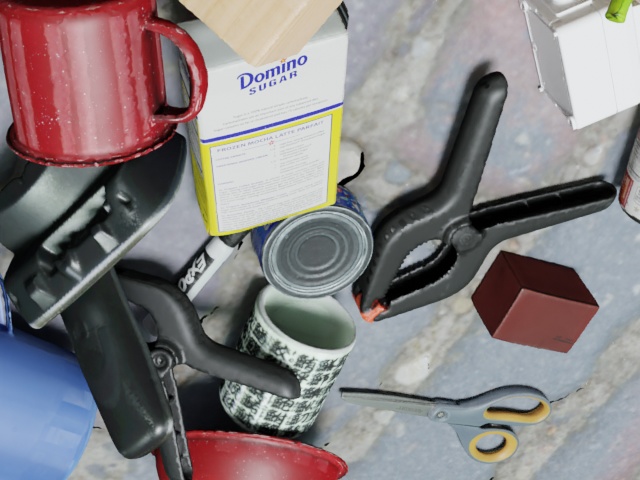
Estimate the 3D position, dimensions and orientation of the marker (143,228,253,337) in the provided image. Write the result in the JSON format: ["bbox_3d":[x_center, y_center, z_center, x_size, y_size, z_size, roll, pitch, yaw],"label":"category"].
[{"bbox_3d":[-0.087,0.023,0.776,0.020,0.020,0.121,29,113,-32],"label":"marker"}]

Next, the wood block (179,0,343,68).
[{"bbox_3d":[0.012,-0.190,0.504,0.090,0.090,0.206,43,109,1],"label":"wood block"}]

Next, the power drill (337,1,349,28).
[{"bbox_3d":[-0.091,-0.149,0.628,0.187,0.057,0.184,-31,129,4],"label":"power drill"}]

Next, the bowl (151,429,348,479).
[{"bbox_3d":[-0.060,0.197,0.837,0.162,0.055,0.162,6,155,3],"label":"bowl"}]

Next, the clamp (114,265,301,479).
[{"bbox_3d":[-0.097,0.080,0.752,0.120,0.039,0.171,-32,98,5],"label":"clamp"}]

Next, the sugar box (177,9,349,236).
[{"bbox_3d":[-0.035,-0.073,0.662,0.093,0.048,0.176,-16,149,-12],"label":"sugar box"}]

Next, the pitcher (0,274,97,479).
[{"bbox_3d":[-0.268,0.082,0.703,0.242,0.145,0.149,27,138,-35],"label":"pitcher"}]

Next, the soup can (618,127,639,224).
[{"bbox_3d":[0.266,-0.064,0.787,0.068,0.068,0.102,-3,127,-15],"label":"soup can"}]

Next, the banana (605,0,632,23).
[{"bbox_3d":[0.232,-0.169,0.691,0.197,0.037,0.070,-6,111,-47],"label":"banana"}]

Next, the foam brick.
[{"bbox_3d":[0.171,0.050,0.852,0.078,0.051,0.053,14,121,-25],"label":"foam brick"}]

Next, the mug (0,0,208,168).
[{"bbox_3d":[-0.113,-0.093,0.557,0.117,0.093,0.081,12,124,20],"label":"mug"}]

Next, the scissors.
[{"bbox_3d":[0.107,0.164,0.939,0.201,0.016,0.096,-1,125,-16],"label":"scissors"}]

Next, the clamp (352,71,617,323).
[{"bbox_3d":[0.100,-0.020,0.789,0.210,0.036,0.164,-37,128,12],"label":"clamp"}]

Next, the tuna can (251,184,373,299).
[{"bbox_3d":[-0.005,0.001,0.775,0.086,0.034,0.086,-8,127,-11],"label":"tuna can"}]
